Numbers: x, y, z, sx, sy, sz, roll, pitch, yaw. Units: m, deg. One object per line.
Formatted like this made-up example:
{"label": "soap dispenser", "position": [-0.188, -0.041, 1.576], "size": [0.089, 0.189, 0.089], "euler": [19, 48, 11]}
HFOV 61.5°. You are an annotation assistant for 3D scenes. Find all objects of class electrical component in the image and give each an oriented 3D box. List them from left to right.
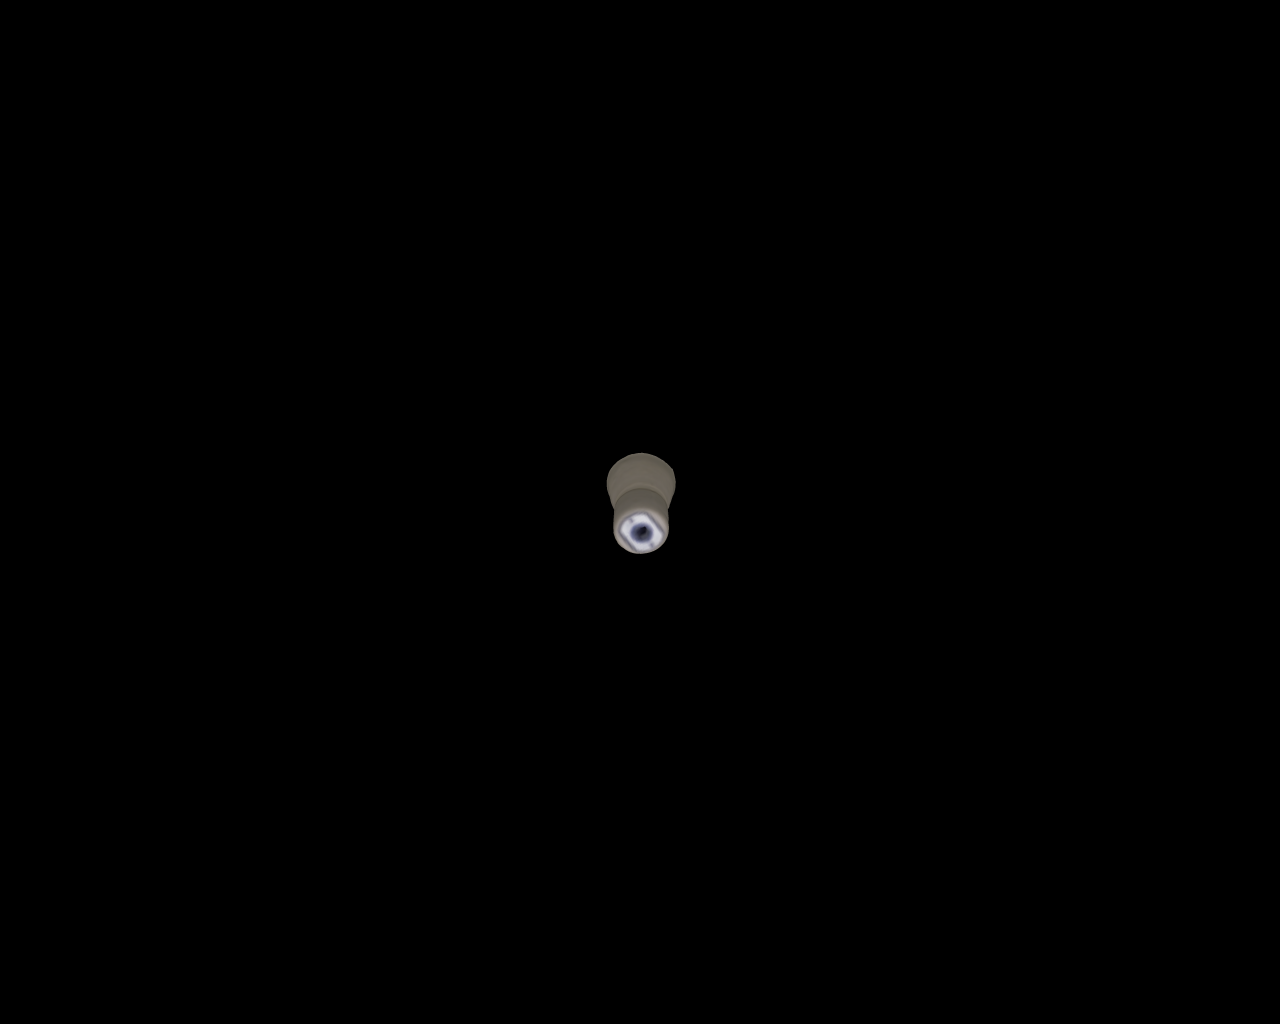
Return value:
{"label": "electrical component", "position": [0.001, -0.003, 0.650], "size": [0.044, 0.044, 0.065], "euler": [0, 30, 0]}
